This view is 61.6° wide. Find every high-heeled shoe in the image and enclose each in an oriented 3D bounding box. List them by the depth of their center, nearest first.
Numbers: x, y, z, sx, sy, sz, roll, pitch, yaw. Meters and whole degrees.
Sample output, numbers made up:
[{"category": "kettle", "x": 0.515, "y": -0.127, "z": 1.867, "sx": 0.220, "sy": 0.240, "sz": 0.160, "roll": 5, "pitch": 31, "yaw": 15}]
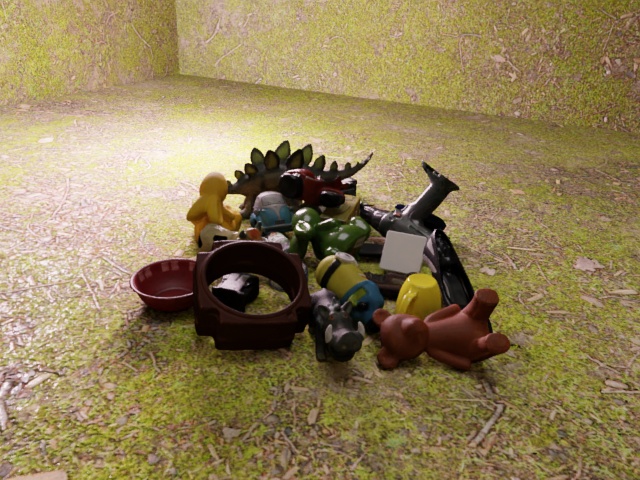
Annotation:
[{"category": "high-heeled shoe", "x": 0.273, "y": 0.083, "z": 1.042, "sx": 0.086, "sy": 0.145, "sz": 0.249, "roll": -7, "pitch": 25, "yaw": -18}]

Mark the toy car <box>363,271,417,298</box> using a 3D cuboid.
[{"category": "toy car", "x": 0.131, "y": 0.091, "z": 1.119, "sx": 0.202, "sy": 0.053, "sz": 0.089, "roll": 4, "pitch": 22, "yaw": 5}]

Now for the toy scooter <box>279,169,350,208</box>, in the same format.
[{"category": "toy scooter", "x": -0.002, "y": -0.131, "z": 1.320, "sx": 0.184, "sy": 0.075, "sz": 0.135, "roll": 22, "pitch": 30, "yaw": 27}]

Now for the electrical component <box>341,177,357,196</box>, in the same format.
[{"category": "electrical component", "x": 0.046, "y": -0.161, "z": 1.636, "sx": 0.115, "sy": 0.058, "sz": 0.134, "roll": -14, "pitch": 30, "yaw": -28}]

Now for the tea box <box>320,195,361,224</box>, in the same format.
[{"category": "tea box", "x": 0.049, "y": -0.041, "z": 1.335, "sx": 0.068, "sy": 0.098, "sz": 0.170, "roll": 9, "pitch": 25, "yaw": 12}]

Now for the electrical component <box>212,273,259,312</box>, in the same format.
[{"category": "electrical component", "x": -0.160, "y": 0.094, "z": 1.086, "sx": 0.075, "sy": 0.047, "sz": 0.119, "roll": 12, "pitch": 28, "yaw": 17}]

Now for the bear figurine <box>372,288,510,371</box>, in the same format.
[{"category": "bear figurine", "x": 0.196, "y": 0.152, "z": 0.909, "sx": 0.196, "sy": 0.131, "sz": 0.120, "roll": 6, "pitch": 57, "yaw": -10}]

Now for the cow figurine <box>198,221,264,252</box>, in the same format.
[{"category": "cow figurine", "x": -0.184, "y": 0.013, "z": 1.160, "sx": 0.195, "sy": 0.127, "sz": 0.085, "roll": 18, "pitch": 32, "yaw": 34}]

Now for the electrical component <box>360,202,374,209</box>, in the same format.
[{"category": "electrical component", "x": 0.109, "y": -0.070, "z": 1.462, "sx": 0.078, "sy": 0.045, "sz": 0.102, "roll": 5, "pitch": 25, "yaw": 1}]

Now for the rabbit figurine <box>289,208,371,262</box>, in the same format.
[{"category": "rabbit figurine", "x": -0.002, "y": -0.004, "z": 1.191, "sx": 0.170, "sy": 0.121, "sz": 0.159, "roll": 34, "pitch": 38, "yaw": 24}]

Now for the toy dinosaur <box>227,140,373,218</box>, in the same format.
[{"category": "toy dinosaur", "x": -0.082, "y": -0.164, "z": 1.466, "sx": 0.471, "sy": 0.198, "sz": 0.105, "roll": -7, "pitch": 30, "yaw": -16}]

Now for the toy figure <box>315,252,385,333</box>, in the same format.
[{"category": "toy figure", "x": 0.062, "y": 0.099, "z": 1.026, "sx": 0.089, "sy": 0.082, "sz": 0.180, "roll": -27, "pitch": 59, "yaw": -14}]

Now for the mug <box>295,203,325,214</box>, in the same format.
[{"category": "mug", "x": -0.010, "y": -0.079, "z": 1.408, "sx": 0.081, "sy": 0.109, "sz": 0.107, "roll": 7, "pitch": 12, "yaw": 18}]

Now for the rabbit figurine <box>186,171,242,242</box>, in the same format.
[{"category": "rabbit figurine", "x": -0.263, "y": -0.076, "z": 1.288, "sx": 0.122, "sy": 0.173, "sz": 0.162, "roll": 10, "pitch": 22, "yaw": 6}]

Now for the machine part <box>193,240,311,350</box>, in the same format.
[{"category": "machine part", "x": -0.125, "y": 0.093, "z": 0.969, "sx": 0.201, "sy": 0.087, "sz": 0.201, "roll": 3, "pitch": 42, "yaw": -18}]

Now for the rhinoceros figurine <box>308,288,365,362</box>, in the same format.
[{"category": "rhinoceros figurine", "x": 0.028, "y": 0.146, "z": 0.924, "sx": 0.073, "sy": 0.112, "sz": 0.190, "roll": 0, "pitch": 17, "yaw": -12}]

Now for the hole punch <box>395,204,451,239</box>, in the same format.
[{"category": "hole punch", "x": 0.256, "y": -0.045, "z": 1.382, "sx": 0.142, "sy": 0.092, "sz": 0.116, "roll": 20, "pitch": 26, "yaw": 39}]

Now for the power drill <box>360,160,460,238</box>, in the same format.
[{"category": "power drill", "x": 0.220, "y": -0.086, "z": 1.295, "sx": 0.232, "sy": 0.207, "sz": 0.086, "roll": 43, "pitch": 8, "yaw": 38}]

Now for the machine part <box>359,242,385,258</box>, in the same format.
[{"category": "machine part", "x": 0.130, "y": 0.029, "z": 1.265, "sx": 0.139, "sy": 0.039, "sz": 0.084, "roll": 6, "pitch": 30, "yaw": -2}]

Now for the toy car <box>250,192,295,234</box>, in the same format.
[{"category": "toy car", "x": -0.120, "y": -0.069, "z": 1.337, "sx": 0.109, "sy": 0.102, "sz": 0.162, "roll": -6, "pitch": 9, "yaw": -17}]
